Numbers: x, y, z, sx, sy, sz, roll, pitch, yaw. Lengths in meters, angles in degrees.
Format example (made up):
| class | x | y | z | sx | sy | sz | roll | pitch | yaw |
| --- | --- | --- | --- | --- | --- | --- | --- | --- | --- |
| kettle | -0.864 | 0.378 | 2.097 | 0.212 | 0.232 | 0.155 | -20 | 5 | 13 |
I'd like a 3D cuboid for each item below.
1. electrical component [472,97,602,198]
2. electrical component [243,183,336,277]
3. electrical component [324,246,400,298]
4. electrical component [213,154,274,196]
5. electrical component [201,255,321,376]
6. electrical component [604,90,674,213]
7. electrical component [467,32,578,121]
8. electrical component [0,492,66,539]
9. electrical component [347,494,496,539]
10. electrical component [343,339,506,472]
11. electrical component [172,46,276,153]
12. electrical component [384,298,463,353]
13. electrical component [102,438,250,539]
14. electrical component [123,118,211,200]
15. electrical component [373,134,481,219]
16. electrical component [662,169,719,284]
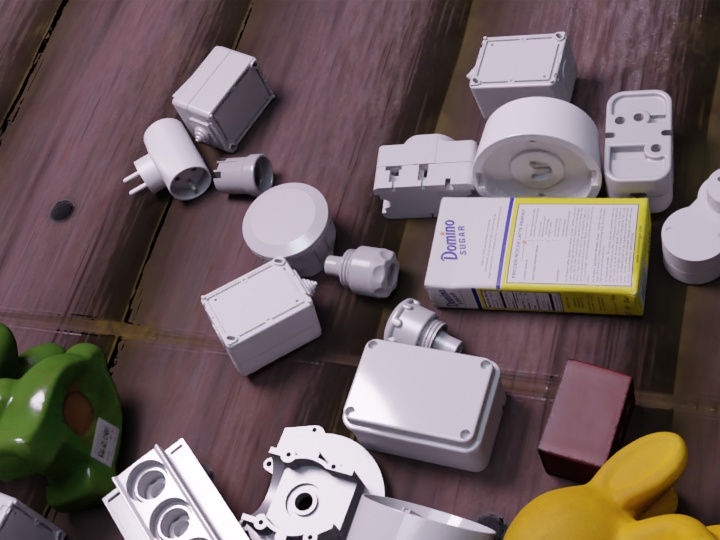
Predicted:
| class | x | y | z | sx | sy | sz | roll | pitch | yaw |
| --- | --- | --- | --- | --- | --- | --- | --- | --- | --- |
| electrical component | 0.153 | -0.100 | 0.916 | 0.108 | 0.108 | 0.060 | 0 | 53 | 18 |
| electrical component | -0.062 | -0.035 | 0.974 | 0.080 | 0.051 | 0.080 | -8 | 57 | 13 |
| electrical component | 0.000 | 0.000 | 0.938 | 0.062 | 0.043 | 0.043 | 9 | 62 | 24 |
| electrical component | -0.112 | -0.091 | 1.034 | 0.046 | 0.040 | 0.040 | 1 | 59 | 25 |
| electrical component | -0.078 | 0.039 | 0.931 | 0.096 | 0.061 | 0.061 | -28 | 54 | -10 |
| electrical component | 0.238 | -0.097 | 0.913 | 0.054 | 0.059 | 0.095 | 0 | 59 | 18 |
| electrical component | 0.147 | -0.175 | 0.995 | 0.096 | 0.061 | 0.061 | 3 | 59 | 27 |
| electrical component | -0.296 | 0.214 | 0.863 | 0.061 | 0.096 | 0.061 | 12 | 63 | 26 |
| electrical component | 0.042 | 0.193 | 0.772 | 0.099 | 0.099 | 0.064 | 18 | 72 | 27 |
| electrical component | 0.051 | 0.105 | 0.846 | 0.113 | 0.057 | 0.078 | 8 | 62 | 22 |
| electrical component | -0.143 | -0.167 | 1.078 | 0.061 | 0.061 | 0.096 | 23 | 68 | 29 |
| electrical component | 0.054 | 0.055 | 0.886 | 0.062 | 0.048 | 0.048 | 24 | 68 | 22 |
| electrical component | -0.137 | 0.204 | 0.840 | 0.079 | 0.063 | 0.121 | -37 | 55 | -7 |
| electrical component | -0.197 | -0.101 | 1.064 | 0.079 | 0.043 | 0.077 | -31 | 55 | -3 |
| electrical component | 0.063 | -0.084 | 0.966 | 0.089 | 0.050 | 0.055 | -2 | 59 | 16 |
| electrical component | 0.297 | -0.057 | 0.861 | 0.138 | 0.073 | 0.052 | -43 | 56 | -11 |
